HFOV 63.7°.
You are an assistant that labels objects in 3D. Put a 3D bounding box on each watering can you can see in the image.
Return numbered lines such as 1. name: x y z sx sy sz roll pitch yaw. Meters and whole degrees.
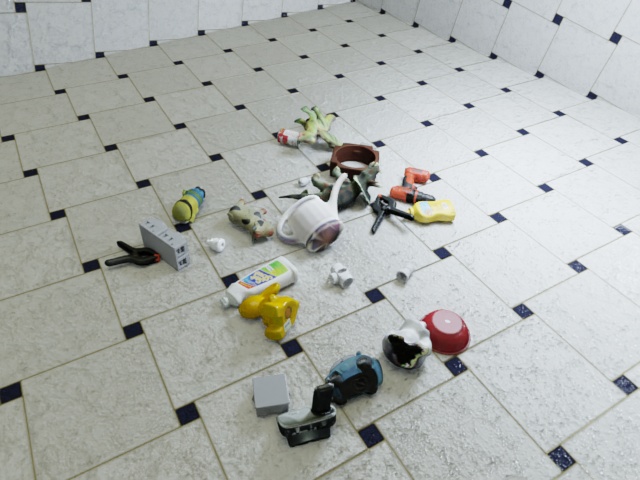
1. watering can: 0.006 -0.093 1.847 0.349 0.228 0.102 -37 -36 -8

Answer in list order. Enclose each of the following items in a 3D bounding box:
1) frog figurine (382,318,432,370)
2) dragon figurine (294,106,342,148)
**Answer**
1. frog figurine: 0.251 0.292 1.476 0.137 0.122 0.161 1 11 14
2. dragon figurine: 0.021 -0.495 2.362 0.414 0.245 0.120 -17 -24 -51
